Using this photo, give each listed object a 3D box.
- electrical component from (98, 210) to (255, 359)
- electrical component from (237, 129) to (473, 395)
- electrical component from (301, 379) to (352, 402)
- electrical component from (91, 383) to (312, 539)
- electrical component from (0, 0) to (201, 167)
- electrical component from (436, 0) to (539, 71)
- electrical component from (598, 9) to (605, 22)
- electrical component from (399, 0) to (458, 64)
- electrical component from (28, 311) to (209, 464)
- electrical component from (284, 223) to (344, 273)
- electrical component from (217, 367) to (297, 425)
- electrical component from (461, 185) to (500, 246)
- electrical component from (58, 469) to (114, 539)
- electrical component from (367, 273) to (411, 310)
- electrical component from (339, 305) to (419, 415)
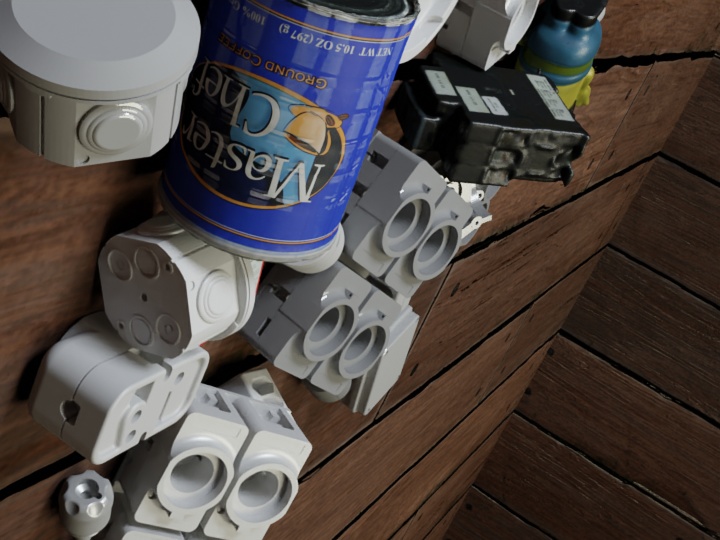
[{"bbox_3d":[-0.102,0.007,0.597,0.051,0.080,0.080,-29,147,-49],"label":"electrical component"},{"bbox_3d":[0.000,0.000,0.836,0.186,0.060,0.105,-54,146,0],"label":"electrical component"},{"bbox_3d":[-0.035,0.096,1.015,0.043,0.043,0.081,-55,164,-11],"label":"electrical component"},{"bbox_3d":[-0.126,0.181,0.779,0.105,0.060,0.186,22,103,-34],"label":"electrical component"},{"bbox_3d":[-0.105,-0.084,0.424,0.080,0.080,0.051,-45,164,-38],"label":"electrical component"},{"bbox_3d":[0.104,-0.210,0.847,0.050,0.056,0.089,-44,158,-40],"label":"electrical component"},{"bbox_3d":[0.223,-0.247,1.133,0.073,0.052,0.138,-48,161,-30],"label":"electrical component"},{"bbox_3d":[0.019,-0.184,0.637,0.108,0.060,0.108,-51,162,-24],"label":"electrical component"},{"bbox_3d":[-0.140,0.063,0.618,0.095,0.059,0.053,-25,143,-62],"label":"electrical component"},{"bbox_3d":[-0.039,-0.026,0.765,0.055,0.055,0.047,-57,167,-4],"label":"electrical component"},{"bbox_3d":[-0.099,0.126,0.858,0.077,0.065,0.047,-32,171,17],"label":"electrical component"},{"bbox_3d":[0.108,-0.104,1.039,0.150,0.062,0.089,-63,163,16],"label":"electrical component"},{"bbox_3d":[-0.184,0.162,0.717,0.035,0.035,0.061,-43,160,-42],"label":"electrical component"},{"bbox_3d":[0.038,-0.008,1.034,0.076,0.047,0.083,-41,156,-46],"label":"electrical component"},{"bbox_3d":[0.009,0.084,1.097,0.078,0.057,0.113,-44,158,-41],"label":"electrical component"}]
